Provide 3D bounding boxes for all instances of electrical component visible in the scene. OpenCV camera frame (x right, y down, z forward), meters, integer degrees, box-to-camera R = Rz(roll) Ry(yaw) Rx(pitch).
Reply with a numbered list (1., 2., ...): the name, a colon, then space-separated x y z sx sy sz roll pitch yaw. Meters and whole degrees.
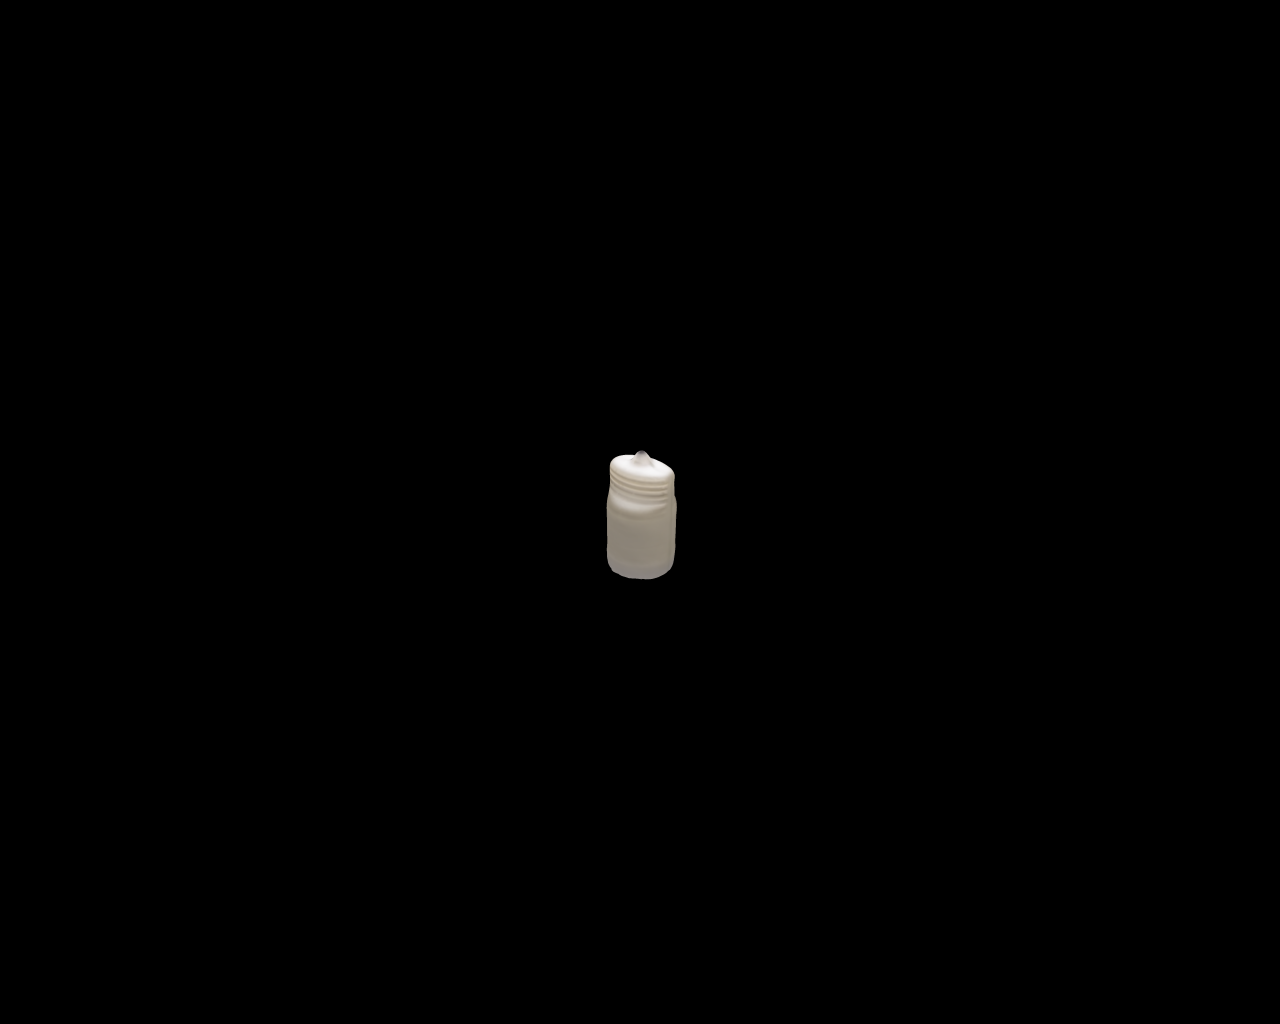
1. electrical component: 0.001 -0.003 0.650 0.043 0.080 0.043 0 31 0
